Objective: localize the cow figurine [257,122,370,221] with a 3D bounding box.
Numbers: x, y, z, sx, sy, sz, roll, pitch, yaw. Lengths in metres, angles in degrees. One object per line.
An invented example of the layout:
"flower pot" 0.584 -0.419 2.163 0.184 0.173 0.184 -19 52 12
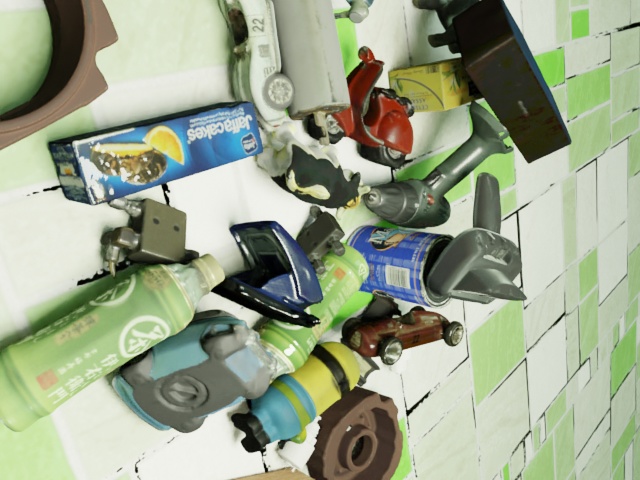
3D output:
"cow figurine" 0.008 -0.073 0.667 0.167 0.098 0.068 21 116 -43

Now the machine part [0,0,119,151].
"machine part" -0.273 -0.168 0.395 0.201 0.087 0.201 -43 122 -31

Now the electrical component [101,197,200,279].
"electrical component" -0.174 0.003 0.550 0.102 0.045 0.078 16 57 -47

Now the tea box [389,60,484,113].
"tea box" 0.197 -0.245 0.837 0.169 0.098 0.068 -26 113 -38

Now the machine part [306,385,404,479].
"machine part" 0.052 0.310 0.808 0.179 0.056 0.179 -7 101 -43

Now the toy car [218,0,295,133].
"toy car" -0.073 -0.218 0.587 0.056 0.074 0.201 -14 107 -24

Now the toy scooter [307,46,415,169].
"toy scooter" 0.071 -0.180 0.733 0.183 0.075 0.135 15 95 -41

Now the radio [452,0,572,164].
"radio" 0.273 -0.225 0.760 0.229 0.073 0.131 38 38 -41

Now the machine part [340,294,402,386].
"machine part" 0.075 0.149 0.820 0.084 0.039 0.139 42 69 -31

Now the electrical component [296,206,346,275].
"electrical component" -0.001 -0.002 0.701 0.063 0.094 0.021 -43 136 16

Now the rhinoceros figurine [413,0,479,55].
"rhinoceros figurine" 0.204 -0.377 0.811 0.073 0.112 0.190 -3 78 -39

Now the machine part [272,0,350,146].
"machine part" -0.016 -0.230 0.625 0.079 0.079 0.243 -17 97 -42

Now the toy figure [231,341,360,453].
"toy figure" -0.023 0.200 0.693 0.180 0.089 0.082 -32 125 -40

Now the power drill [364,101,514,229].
"power drill" 0.178 -0.097 0.783 0.207 0.086 0.232 -50 153 11

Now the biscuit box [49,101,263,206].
"biscuit box" -0.154 -0.093 0.539 0.203 0.063 0.059 -26 115 -39

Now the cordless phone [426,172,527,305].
"cordless phone" 0.210 -0.011 0.712 0.146 0.089 0.184 15 74 -44

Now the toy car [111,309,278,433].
"toy car" -0.127 0.122 0.565 0.109 0.162 0.103 56 14 -29

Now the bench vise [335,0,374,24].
"bench vise" 0.062 -0.383 0.668 0.223 0.129 0.240 37 64 -43

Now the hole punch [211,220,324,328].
"hole punch" -0.060 0.039 0.610 0.115 0.142 0.092 35 67 -30

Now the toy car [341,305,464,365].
"toy car" 0.124 0.129 0.774 0.202 0.089 0.053 -5 104 -38
